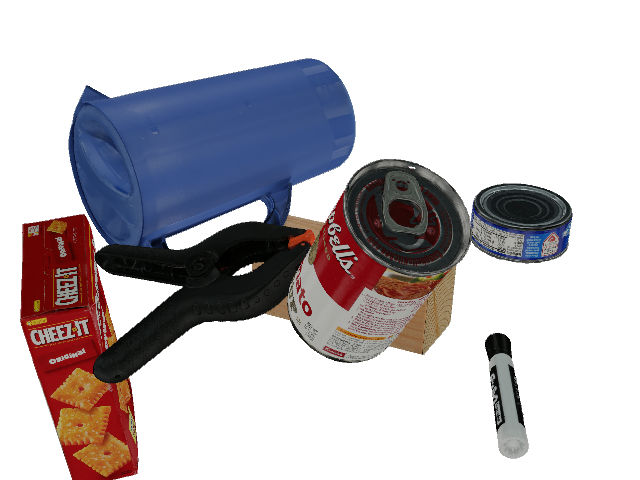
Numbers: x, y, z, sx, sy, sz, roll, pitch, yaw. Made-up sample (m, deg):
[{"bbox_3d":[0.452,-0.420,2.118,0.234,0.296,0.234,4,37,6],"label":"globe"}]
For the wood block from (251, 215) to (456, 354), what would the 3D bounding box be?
[{"bbox_3d":[0.035,0.046,1.173,0.206,0.091,0.090,13,26,23],"label":"wood block"}]

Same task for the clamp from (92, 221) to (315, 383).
[{"bbox_3d":[-0.083,0.037,0.733,0.172,0.120,0.039,-13,-38,14],"label":"clamp"}]

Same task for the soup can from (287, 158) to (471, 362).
[{"bbox_3d":[0.028,0.013,0.564,0.068,0.068,0.102,0,-31,-21],"label":"soup can"}]

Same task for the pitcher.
[{"bbox_3d":[-0.086,-0.076,0.951,0.242,0.149,0.145,-21,33,-31],"label":"pitcher"}]

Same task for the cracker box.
[{"bbox_3d":[-0.235,0.107,1.048,0.072,0.214,0.164,-11,34,-8],"label":"cracker box"}]

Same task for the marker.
[{"bbox_3d":[0.126,0.101,0.726,0.020,0.020,0.121,0,29,4],"label":"marker"}]

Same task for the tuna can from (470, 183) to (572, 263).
[{"bbox_3d":[0.172,-0.016,0.916,0.086,0.034,0.086,1,30,-1],"label":"tuna can"}]
